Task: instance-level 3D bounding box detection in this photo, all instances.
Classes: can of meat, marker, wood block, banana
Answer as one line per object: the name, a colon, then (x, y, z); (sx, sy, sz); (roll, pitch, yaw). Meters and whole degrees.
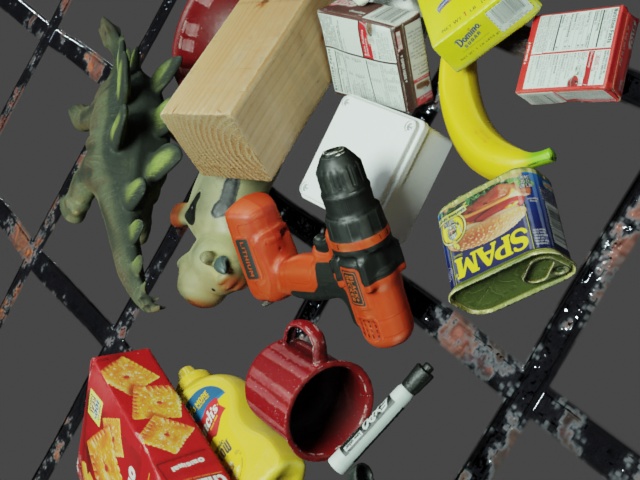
can of meat: (0.148, 0.001, 0.864); (0.102, 0.057, 0.084); (-29, 52, 32)
marker: (0.053, 0.151, 0.908); (0.121, 0.020, 0.020); (-48, 46, 7)
wood block: (-0.054, -0.165, 1.041); (0.091, 0.090, 0.206); (7, 55, 36)
banana: (0.140, -0.110, 0.930); (0.070, 0.037, 0.198); (-39, 48, 17)

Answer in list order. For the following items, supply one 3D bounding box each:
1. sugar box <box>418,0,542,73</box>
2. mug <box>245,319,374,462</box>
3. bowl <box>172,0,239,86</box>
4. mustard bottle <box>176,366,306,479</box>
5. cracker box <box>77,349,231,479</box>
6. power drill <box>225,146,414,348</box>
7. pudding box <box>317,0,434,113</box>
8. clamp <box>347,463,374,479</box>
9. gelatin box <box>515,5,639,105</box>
sugar box: (0.131, -0.240, 0.961); (0.093, 0.048, 0.176); (-35, 42, 23)
mug: (-0.014, 0.125, 0.938); (0.082, 0.093, 0.117); (25, 124, 52)
bowl: (-0.095, -0.228, 1.191); (0.162, 0.055, 0.162); (-19, 63, 41)
mustard bottle: (-0.089, 0.185, 1.016); (0.192, 0.058, 0.096); (48, 116, 44)
cracker box: (-0.162, 0.234, 1.015); (0.214, 0.072, 0.164); (49, 135, 44)
power drill: (-0.006, 0.001, 0.953); (0.188, 0.057, 0.184); (10, 123, 51)
pudding box: (0.052, -0.175, 1.007); (0.039, 0.090, 0.114); (-31, 35, -26)
clamp: (0.055, 0.297, 0.845); (0.165, 0.036, 0.210); (8, 76, 48)
gelatin box: (0.213, -0.151, 0.882); (0.089, 0.030, 0.073); (4, 75, 45)
